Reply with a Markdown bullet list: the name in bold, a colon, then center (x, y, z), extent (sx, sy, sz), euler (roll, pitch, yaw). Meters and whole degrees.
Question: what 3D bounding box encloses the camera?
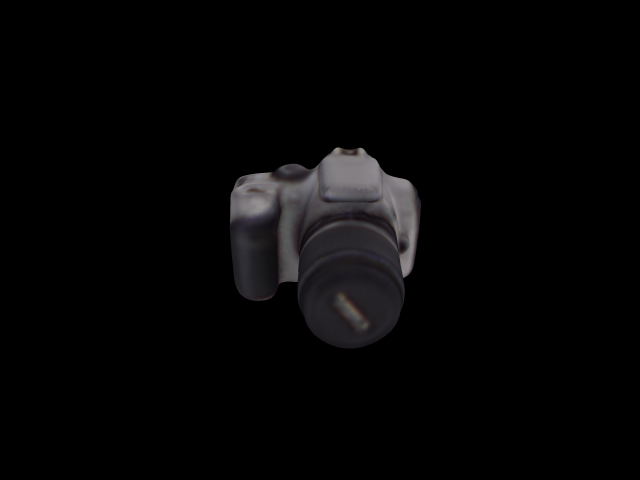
- **camera**: center (0.004, 0.001, 0.400), extent (0.143, 0.101, 0.136), euler (0, 32, 0)
